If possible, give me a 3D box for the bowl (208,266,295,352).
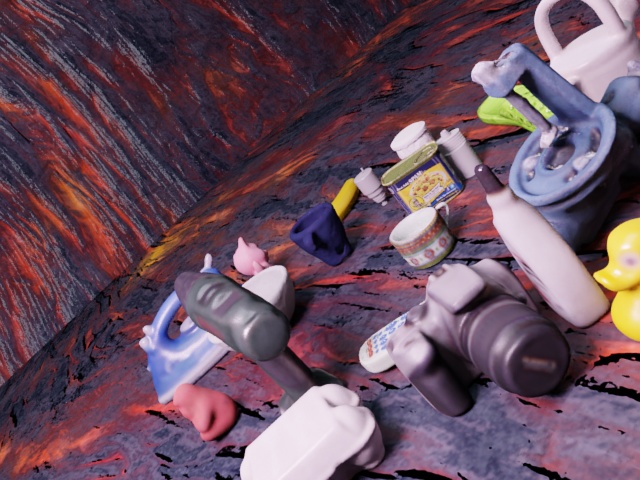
[{"bbox_3d":[-0.097,0.124,0.929,0.167,0.075,0.167,-36,19,15],"label":"bowl"}]

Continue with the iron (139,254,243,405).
[{"bbox_3d":[-0.233,0.154,1.023,0.259,0.142,0.118,-47,20,-17],"label":"iron"}]

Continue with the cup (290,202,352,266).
[{"bbox_3d":[0.009,0.003,0.964,0.091,0.095,0.118,-34,20,20],"label":"cup"}]

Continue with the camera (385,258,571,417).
[{"bbox_3d":[0.139,0.087,0.510,0.143,0.101,0.136,-41,19,-2],"label":"camera"}]

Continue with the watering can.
[{"bbox_3d":[0.331,-0.222,0.688,0.100,0.194,0.173,-22,26,44],"label":"watering can"}]

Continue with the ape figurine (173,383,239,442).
[{"bbox_3d":[-0.164,0.232,0.788,0.076,0.092,0.077,-38,19,7],"label":"ape figurine"}]

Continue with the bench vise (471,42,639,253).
[{"bbox_3d":[0.250,-0.124,0.584,0.208,0.220,0.121,-51,21,-27],"label":"bench vise"}]

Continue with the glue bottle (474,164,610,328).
[{"bbox_3d":[0.185,0.000,0.505,0.037,0.173,0.078,-40,19,2],"label":"glue bottle"}]

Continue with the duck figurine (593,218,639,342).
[{"bbox_3d":[0.264,0.018,0.447,0.104,0.086,0.077,-38,19,7],"label":"duck figurine"}]

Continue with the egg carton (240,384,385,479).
[{"bbox_3d":[-0.010,0.214,0.564,0.150,0.069,0.107,-43,19,-6],"label":"egg carton"}]

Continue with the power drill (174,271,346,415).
[{"bbox_3d":[-0.074,0.123,0.676,0.076,0.209,0.229,-47,20,-19],"label":"power drill"}]

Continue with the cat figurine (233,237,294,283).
[{"bbox_3d":[-0.119,0.048,1.075,0.067,0.118,0.127,-42,19,-5],"label":"cat figurine"}]
